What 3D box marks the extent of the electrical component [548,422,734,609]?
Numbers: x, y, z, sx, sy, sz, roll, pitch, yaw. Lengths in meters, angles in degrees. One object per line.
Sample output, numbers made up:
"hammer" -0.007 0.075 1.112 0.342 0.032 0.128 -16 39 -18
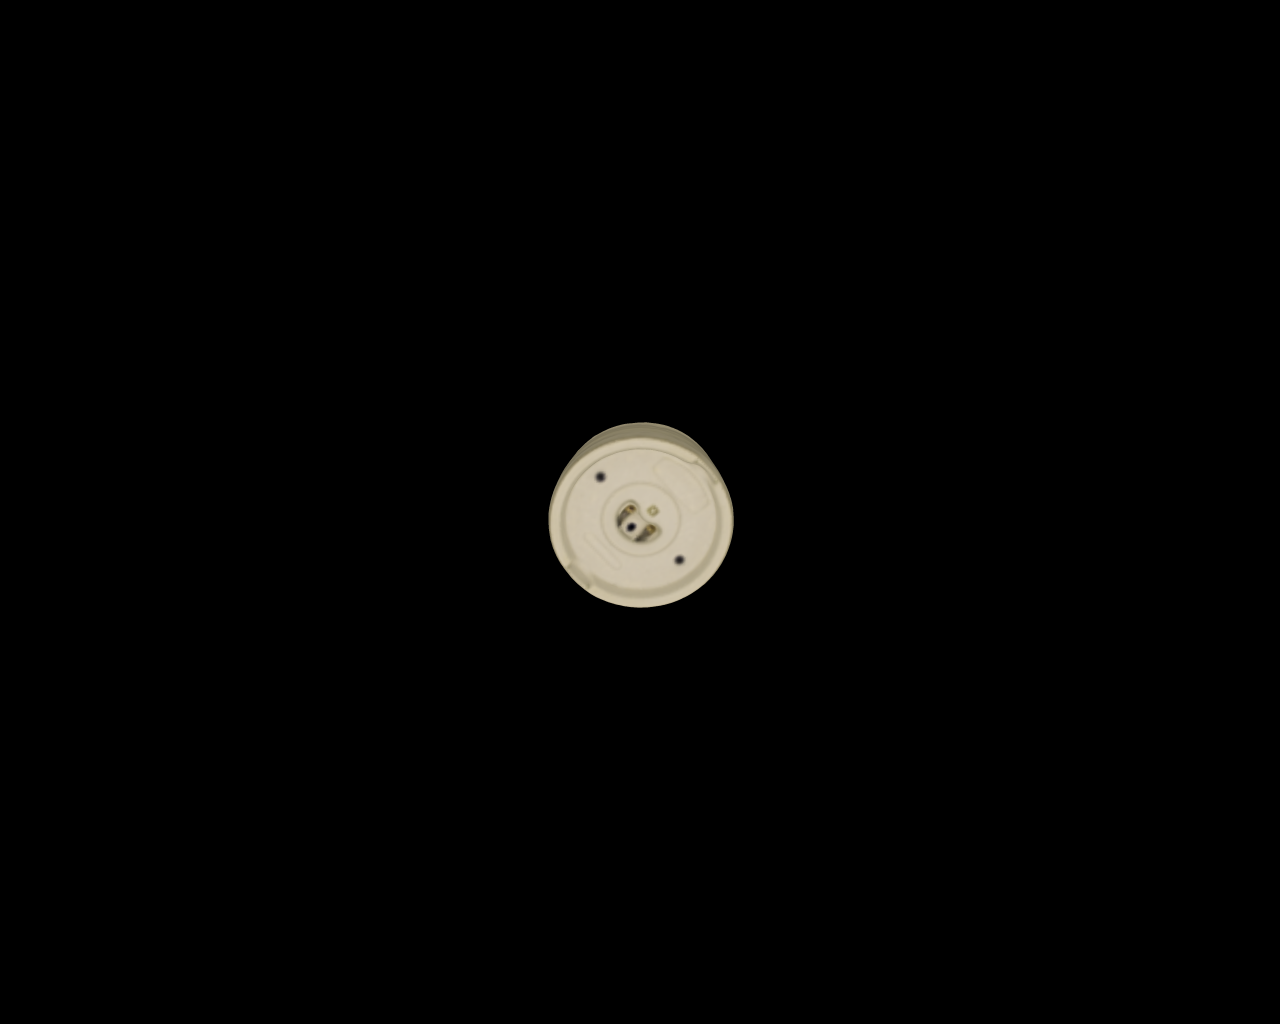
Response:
"electrical component" 0.001 -0.003 0.650 0.108 0.108 0.060 0 21 0
